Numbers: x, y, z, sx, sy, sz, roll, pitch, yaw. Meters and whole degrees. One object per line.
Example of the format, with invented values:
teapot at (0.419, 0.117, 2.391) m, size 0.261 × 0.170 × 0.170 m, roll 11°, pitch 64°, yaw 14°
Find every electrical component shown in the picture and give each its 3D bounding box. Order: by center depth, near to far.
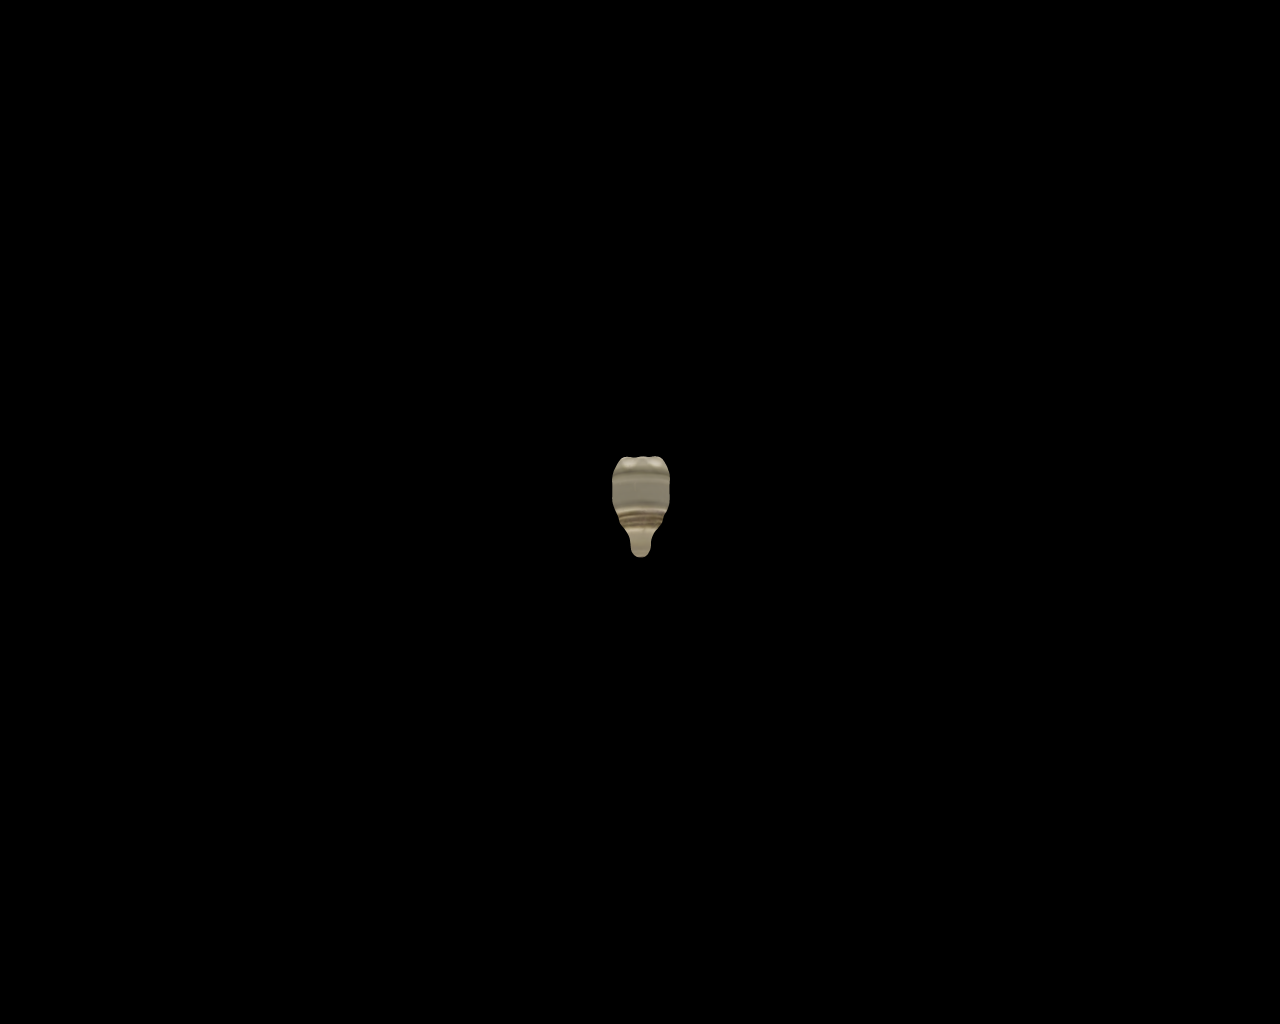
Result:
electrical component at (0.001, -0.003, 0.650) m, size 0.035 × 0.061 × 0.035 m, roll 0°, pitch -7°, yaw 0°
